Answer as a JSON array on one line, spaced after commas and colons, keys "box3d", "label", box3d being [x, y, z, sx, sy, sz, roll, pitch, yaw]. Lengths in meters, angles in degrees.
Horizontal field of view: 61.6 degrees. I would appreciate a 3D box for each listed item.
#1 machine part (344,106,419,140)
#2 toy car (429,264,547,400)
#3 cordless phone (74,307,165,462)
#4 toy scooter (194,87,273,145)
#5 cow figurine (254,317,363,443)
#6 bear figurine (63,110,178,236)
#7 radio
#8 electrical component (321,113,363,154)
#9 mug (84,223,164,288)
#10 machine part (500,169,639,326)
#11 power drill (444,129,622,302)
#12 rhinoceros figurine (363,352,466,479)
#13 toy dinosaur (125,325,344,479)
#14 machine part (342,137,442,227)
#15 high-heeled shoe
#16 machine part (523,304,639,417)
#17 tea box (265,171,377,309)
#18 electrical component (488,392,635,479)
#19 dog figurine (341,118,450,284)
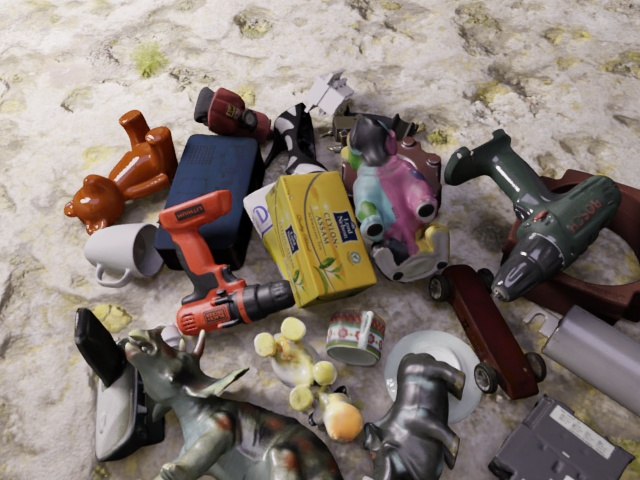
[{"box3d": [0.100, -0.197, 0.963, 0.139, 0.039, 0.084, 19, 63, 17], "label": "machine part"}, {"box3d": [0.218, 0.118, 0.713, 0.089, 0.053, 0.202, -6, 53, -22], "label": "toy car"}, {"box3d": [-0.254, 0.174, 0.650, 0.089, 0.184, 0.147, -9, 54, -5], "label": "cordless phone"}, {"box3d": [-0.144, -0.210, 0.944, 0.135, 0.184, 0.075, 19, 91, -6], "label": "toy scooter"}, {"box3d": [-0.012, 0.182, 0.680, 0.068, 0.098, 0.167, -34, 74, -11], "label": "cow figurine"}, {"box3d": [-0.340, -0.108, 0.899, 0.196, 0.131, 0.120, -38, 55, -26], "label": "bear figurine"}, {"box3d": [-0.171, -0.064, 0.871, 0.131, 0.073, 0.229, 3, 60, 9], "label": "radio"}, {"box3d": [0.046, -0.179, 0.904, 0.078, 0.045, 0.102, -4, 35, -11], "label": "electrical component"}, {"box3d": [-0.311, 0.026, 0.832, 0.107, 0.080, 0.109, 1, 58, 22], "label": "mug"}, {"box3d": [0.374, 0.010, 0.753, 0.202, 0.087, 0.201, 24, 61, 20], "label": "machine part"}, {"box3d": [0.259, -0.046, 0.707, 0.232, 0.085, 0.207, -29, 53, -15], "label": "power drill"}, {"box3d": [0.107, 0.223, 0.625, 0.112, 0.073, 0.190, 14, 67, 16], "label": "rhinoceros figurine"}, {"box3d": [-0.063, 0.251, 0.614, 0.405, 0.131, 0.192, 29, 37, 10], "label": "toy dinosaur"}, {"box3d": [0.115, -0.092, 0.875, 0.179, 0.056, 0.179, -4, 55, 6], "label": "machine part"}, {"box3d": [-0.008, -0.153, 0.898, 0.249, 0.086, 0.145, 29, 81, 45], "label": "high-heeled shoe"}, {"box3d": [0.365, 0.154, 0.652, 0.243, 0.079, 0.079, 35, 65, 26], "label": "machine part"}, {"box3d": [-0.001, -0.002, 0.728, 0.098, 0.068, 0.169, -11, 73, -31], "label": "tea box"}, {"box3d": [0.261, 0.259, 0.604, 0.134, 0.058, 0.115, -40, 58, -20], "label": "electrical component"}, {"box3d": [0.098, -0.069, 0.770, 0.108, 0.191, 0.219, -22, 44, 8], "label": "dog figurine"}]
